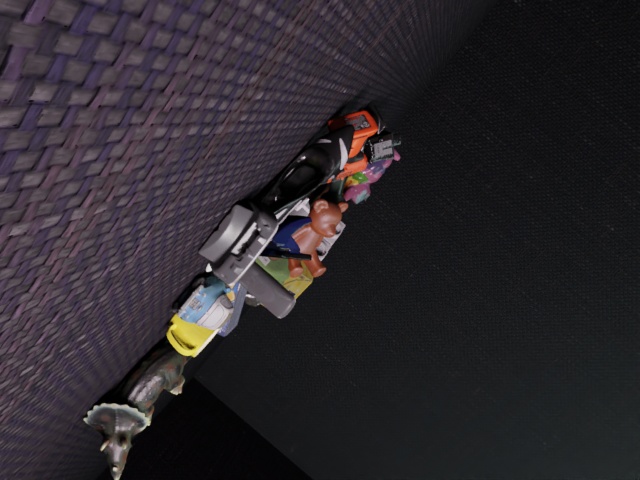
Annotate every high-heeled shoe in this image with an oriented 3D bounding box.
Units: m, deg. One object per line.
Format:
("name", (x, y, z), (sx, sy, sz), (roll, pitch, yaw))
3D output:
("high-heeled shoe", (-0.032, -0.125, 1.004), (0.248, 0.086, 0.145), (-52, 170, 13))

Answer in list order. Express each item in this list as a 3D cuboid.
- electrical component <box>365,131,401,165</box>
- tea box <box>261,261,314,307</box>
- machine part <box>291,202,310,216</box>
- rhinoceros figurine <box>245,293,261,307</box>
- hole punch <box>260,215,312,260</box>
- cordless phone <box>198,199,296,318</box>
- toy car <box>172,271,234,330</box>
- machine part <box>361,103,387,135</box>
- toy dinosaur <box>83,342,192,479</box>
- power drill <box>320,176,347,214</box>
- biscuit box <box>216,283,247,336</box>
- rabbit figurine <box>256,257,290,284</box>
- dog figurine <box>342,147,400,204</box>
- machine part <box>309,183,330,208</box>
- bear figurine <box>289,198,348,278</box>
("electrical component", (0.174, -0.252, 1.440), (0.119, 0.074, 0.048), (-14, -152, -19))
("tea box", (-0.083, 0.115, 1.460), (0.169, 0.068, 0.098), (-48, -166, 36))
("machine part", (-0.090, -0.045, 1.213), (0.079, 0.079, 0.243), (-51, 177, 38))
("rhinoceros figurine", (-0.164, 0.081, 1.436), (0.073, 0.112, 0.190), (100, 9, -77))
("hole punch", (-0.085, -0.006, 1.062), (0.115, 0.142, 0.092), (2, 94, -43))
("cordless phone", (-0.098, 0.034, 0.916), (0.146, 0.184, 0.089), (-50, 174, 10))
("toy car", (-0.228, 0.133, 1.102), (0.109, 0.103, 0.161), (-51, 180, -3))
("machine part", (0.129, -0.309, 1.376), (0.039, 0.084, 0.139), (-25, -177, 30))
("toy dinosaur", (-0.378, 0.319, 1.216), (0.405, 0.131, 0.192), (-56, -178, -30))
("power drill", (0.047, -0.175, 1.364), (0.232, 0.086, 0.207), (-61, 162, -67))
("biscuit box", (-0.208, 0.125, 1.235), (0.063, 0.059, 0.202), (-47, 159, -61))
("rabbit figurine", (-0.154, 0.072, 1.329), (0.170, 0.159, 0.121), (-31, -158, 42))
("dog figurine", (0.110, -0.207, 1.515), (0.219, 0.191, 0.109), (-45, -144, -8))
("machine part", (-0.029, -0.121, 1.530), (0.179, 0.056, 0.179), (-51, 179, -1))
("bear figurine", (-0.005, -0.008, 1.339), (0.120, 0.132, 0.196), (5, 144, -47))
